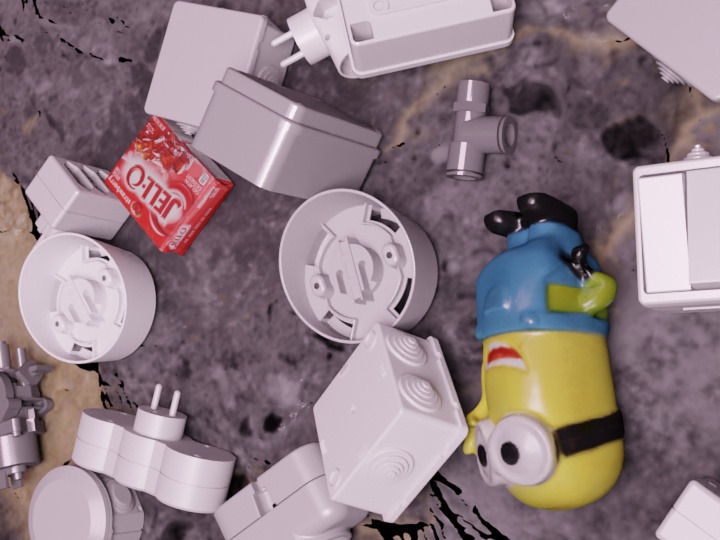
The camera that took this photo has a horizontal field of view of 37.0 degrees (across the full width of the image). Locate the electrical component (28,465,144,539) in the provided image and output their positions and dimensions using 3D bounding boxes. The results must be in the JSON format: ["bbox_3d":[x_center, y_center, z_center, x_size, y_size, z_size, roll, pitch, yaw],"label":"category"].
[{"bbox_3d":[-0.210,0.190,0.824,0.080,0.051,0.080,-5,81,30],"label":"electrical component"}]

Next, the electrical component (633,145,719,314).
[{"bbox_3d":[0.191,-0.026,0.608,0.062,0.061,0.096,-5,81,30],"label":"electrical component"}]

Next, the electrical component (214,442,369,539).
[{"bbox_3d":[-0.044,0.166,0.726,0.095,0.054,0.059,-39,66,21],"label":"electrical component"}]

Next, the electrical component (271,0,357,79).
[{"bbox_3d":[-0.025,-0.171,0.762,0.079,0.043,0.077,-27,70,10],"label":"electrical component"}]

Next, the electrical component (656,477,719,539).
[{"bbox_3d":[0.219,0.136,0.578,0.083,0.047,0.075,36,101,29],"label":"electrical component"}]

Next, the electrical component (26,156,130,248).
[{"bbox_3d":[-0.233,-0.043,0.861,0.076,0.066,0.047,-50,62,16],"label":"electrical component"}]

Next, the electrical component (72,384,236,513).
[{"bbox_3d":[-0.150,0.122,0.796,0.138,0.052,0.073,14,91,32],"label":"electrical component"}]

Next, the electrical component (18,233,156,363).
[{"bbox_3d":[-0.211,0.024,0.839,0.099,0.064,0.099,-5,81,30],"label":"electrical component"}]

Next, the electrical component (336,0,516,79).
[{"bbox_3d":[0.037,-0.192,0.702,0.109,0.056,0.108,-12,75,1],"label":"electrical component"}]

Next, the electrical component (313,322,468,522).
[{"bbox_3d":[0.015,0.093,0.674,0.099,0.048,0.099,-55,29,27],"label":"electrical component"}]

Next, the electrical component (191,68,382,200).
[{"bbox_3d":[-0.047,-0.088,0.728,0.078,0.113,0.057,32,103,30],"label":"electrical component"}]

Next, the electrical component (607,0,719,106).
[{"bbox_3d":[0.208,-0.151,0.622,0.099,0.048,0.099,47,107,27],"label":"electrical component"}]

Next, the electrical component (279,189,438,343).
[{"bbox_3d":[0.000,0.000,0.716,0.099,0.064,0.099,-5,81,30],"label":"electrical component"}]

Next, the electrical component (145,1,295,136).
[{"bbox_3d":[-0.104,-0.147,0.807,0.100,0.048,0.099,18,92,32],"label":"electrical component"}]
